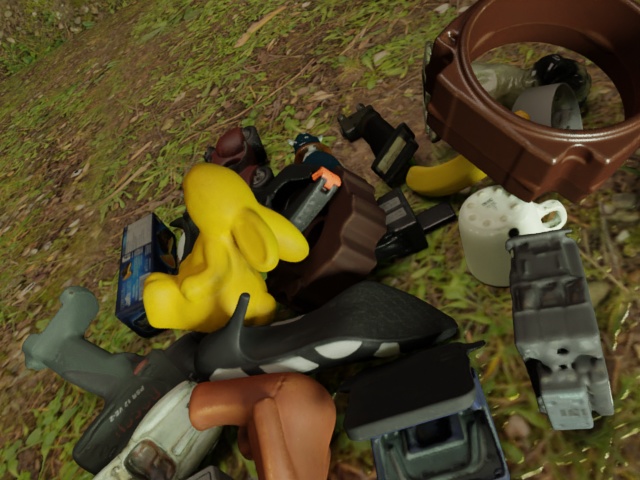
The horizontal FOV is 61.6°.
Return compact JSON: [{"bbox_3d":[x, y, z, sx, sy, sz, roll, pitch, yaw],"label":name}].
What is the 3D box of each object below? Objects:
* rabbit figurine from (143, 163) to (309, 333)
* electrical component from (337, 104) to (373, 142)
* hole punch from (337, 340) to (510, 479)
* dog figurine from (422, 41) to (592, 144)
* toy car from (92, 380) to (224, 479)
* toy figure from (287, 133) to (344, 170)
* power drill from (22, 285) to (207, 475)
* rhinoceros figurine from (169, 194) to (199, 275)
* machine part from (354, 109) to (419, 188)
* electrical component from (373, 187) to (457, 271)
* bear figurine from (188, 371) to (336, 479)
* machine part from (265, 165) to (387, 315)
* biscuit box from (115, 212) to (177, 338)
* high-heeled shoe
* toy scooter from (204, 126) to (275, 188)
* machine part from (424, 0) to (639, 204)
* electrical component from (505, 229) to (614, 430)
[{"bbox_3d":[-0.102,0.007,0.561,0.163,0.173,0.122,5,10,28],"label":"rabbit figurine"},{"bbox_3d":[0.061,-0.182,0.844,0.063,0.021,0.094,-29,41,6],"label":"electrical component"},{"bbox_3d":[0.088,0.152,0.453,0.142,0.092,0.116,-24,9,14],"label":"hole punch"},{"bbox_3d":[0.235,-0.202,0.710,0.191,0.121,0.172,-4,39,5],"label":"dog figurine"},{"bbox_3d":[-0.174,0.233,0.530,0.073,0.056,0.202,37,69,7],"label":"toy car"},{"bbox_3d":[-0.008,-0.113,0.793,0.057,0.064,0.155,-63,28,22],"label":"toy figure"},{"bbox_3d":[-0.230,0.137,0.639,0.207,0.086,0.232,30,74,15],"label":"power drill"},{"bbox_3d":[-0.160,0.007,0.728,0.073,0.112,0.190,-14,53,22],"label":"rhinoceros figurine"},{"bbox_3d":[0.090,-0.134,0.744,0.084,0.039,0.139,-63,30,24],"label":"machine part"},{"bbox_3d":[0.098,-0.021,0.638,0.119,0.047,0.075,-25,41,12],"label":"electrical component"},{"bbox_3d":[-0.039,0.214,0.441,0.132,0.120,0.196,-19,47,22],"label":"bear figurine"},{"bbox_3d":[-0.001,-0.002,0.630,0.179,0.056,0.179,-36,39,36],"label":"machine part"},{"bbox_3d":[-0.251,0.047,0.787,0.059,0.062,0.203,-27,40,6],"label":"biscuit box"},{"bbox_3d":[0.003,0.115,0.534,0.249,0.145,0.086,9,35,-11],"label":"high-heeled shoe"},{"bbox_3d":[-0.147,-0.112,0.866,0.135,0.075,0.184,-22,43,1],"label":"toy scooter"},{"bbox_3d":[0.219,-0.151,0.510,0.201,0.087,0.201,-41,70,-12],"label":"machine part"},{"bbox_3d":[0.190,0.075,0.427,0.058,0.114,0.134,-13,42,25],"label":"electrical component"}]
